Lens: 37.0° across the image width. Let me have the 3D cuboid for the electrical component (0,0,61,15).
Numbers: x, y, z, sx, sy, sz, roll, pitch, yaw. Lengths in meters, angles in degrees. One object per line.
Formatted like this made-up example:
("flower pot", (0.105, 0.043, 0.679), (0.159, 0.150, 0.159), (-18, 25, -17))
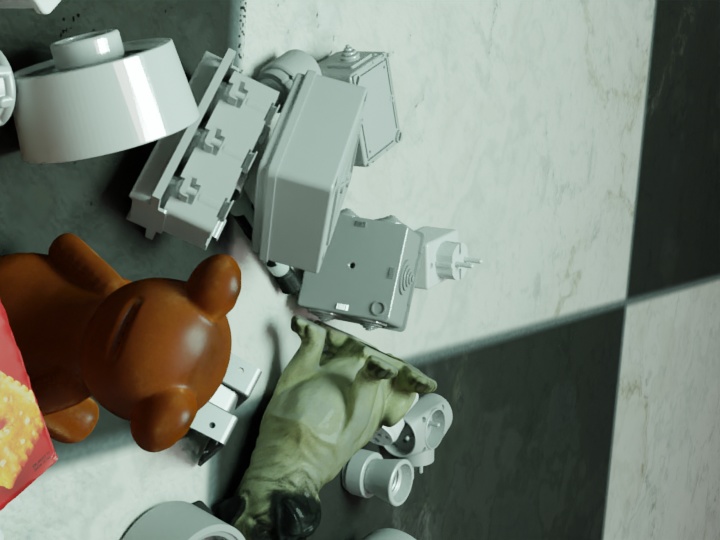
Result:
("electrical component", (-0.192, -0.205, 0.605), (0.099, 0.048, 0.099), (-61, 143, -30))

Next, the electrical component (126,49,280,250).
("electrical component", (-0.106, -0.081, 0.747), (0.078, 0.063, 0.121), (128, -14, -67))

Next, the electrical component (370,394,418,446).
("electrical component", (0.025, 0.135, 1.038), (0.055, 0.045, 0.045), (-58, 141, -32))

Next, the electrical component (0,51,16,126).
("electrical component", (-0.224, -0.099, 0.586), (0.062, 0.048, 0.048), (-20, 114, -48))

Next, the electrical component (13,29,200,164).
("electrical component", (-0.155, -0.108, 0.637), (0.108, 0.108, 0.060), (-37, 121, -49))

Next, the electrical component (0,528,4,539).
("electrical component", (-0.231, 0.146, 0.635), (0.040, 0.040, 0.046), (-2, 93, -58))

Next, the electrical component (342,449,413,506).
("electrical component", (0.017, 0.197, 1.028), (0.045, 0.055, 0.045), (-20, 114, -55))

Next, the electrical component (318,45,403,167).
("electrical component", (-0.011, -0.142, 0.900), (0.062, 0.061, 0.096), (-43, 131, -46))

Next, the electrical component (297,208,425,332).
("electrical component", (0.000, 0.000, 0.916), (0.048, 0.100, 0.099), (30, 71, -70))

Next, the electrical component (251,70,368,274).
("electrical component", (-0.038, -0.073, 0.807), (0.108, 0.056, 0.108), (103, 3, -54))

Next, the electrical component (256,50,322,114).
("electrical component", (-0.063, -0.141, 0.836), (0.078, 0.040, 0.040), (-46, 133, -44))

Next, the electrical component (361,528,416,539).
("electrical component", (0.019, 0.305, 1.013), (0.060, 0.108, 0.108), (-13, 108, -50))

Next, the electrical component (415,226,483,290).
("electrical component", (0.082, -0.011, 1.065), (0.066, 0.077, 0.047), (-25, 118, -54))

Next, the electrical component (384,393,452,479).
("electrical component", (0.058, 0.175, 1.100), (0.077, 0.044, 0.079), (-21, 114, -55))

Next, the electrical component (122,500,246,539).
("electrical component", (-0.126, 0.231, 0.793), (0.108, 0.060, 0.108), (-17, 112, -51))
